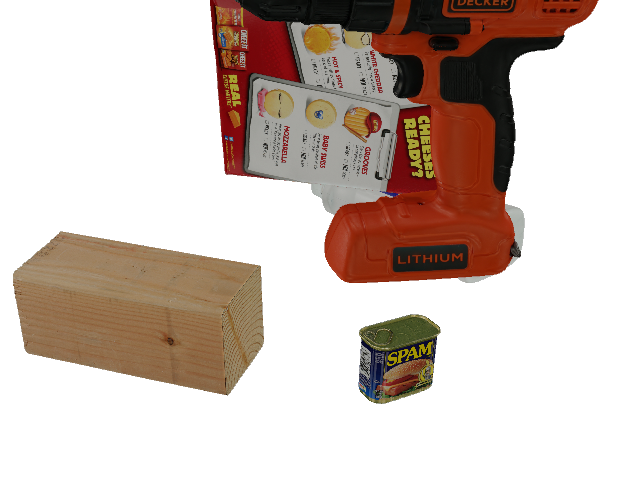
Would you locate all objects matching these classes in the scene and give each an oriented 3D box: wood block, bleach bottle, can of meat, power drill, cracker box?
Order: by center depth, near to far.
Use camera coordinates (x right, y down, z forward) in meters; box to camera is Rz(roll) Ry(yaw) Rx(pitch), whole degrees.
[{"bbox_3d":[0.044,-0.069,0.555,0.184,0.188,0.057,-2,32,-9],"label":"power drill"},{"bbox_3d":[0.025,-0.128,0.872,0.214,0.164,0.072,7,33,14],"label":"cracker box"},{"bbox_3d":[-0.165,0.064,0.980,0.206,0.091,0.090,10,31,17],"label":"wood block"},{"bbox_3d":[0.083,-0.029,1.115,0.251,0.068,0.102,20,28,41],"label":"bleach bottle"},{"bbox_3d":[0.097,0.150,1.343,0.101,0.084,0.058,-12,29,-29],"label":"can of meat"}]
